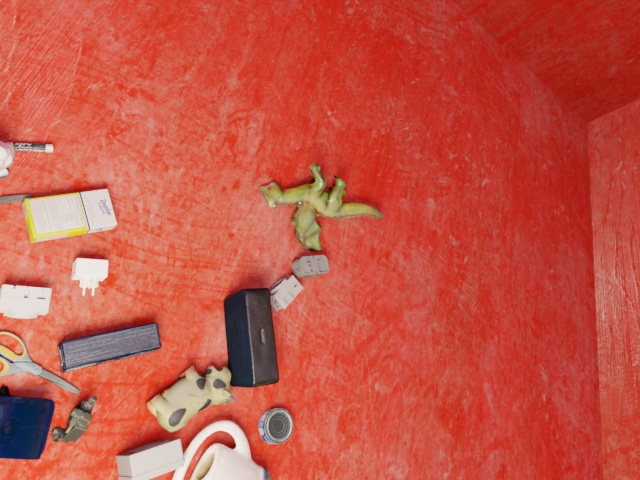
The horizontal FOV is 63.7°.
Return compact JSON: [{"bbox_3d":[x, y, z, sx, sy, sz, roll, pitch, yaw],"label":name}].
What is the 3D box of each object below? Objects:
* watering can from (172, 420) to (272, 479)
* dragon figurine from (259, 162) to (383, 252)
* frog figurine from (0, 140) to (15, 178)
[{"bbox_3d":[-0.232,0.576,1.103,0.222,0.102,0.355,36,53,-20],"label":"watering can"},{"bbox_3d":[0.005,-0.078,1.559,0.407,0.122,0.246,31,74,-21],"label":"dragon figurine"},{"bbox_3d":[-0.690,-0.176,1.033,0.137,0.157,0.124,0,72,-36],"label":"frog figurine"}]
